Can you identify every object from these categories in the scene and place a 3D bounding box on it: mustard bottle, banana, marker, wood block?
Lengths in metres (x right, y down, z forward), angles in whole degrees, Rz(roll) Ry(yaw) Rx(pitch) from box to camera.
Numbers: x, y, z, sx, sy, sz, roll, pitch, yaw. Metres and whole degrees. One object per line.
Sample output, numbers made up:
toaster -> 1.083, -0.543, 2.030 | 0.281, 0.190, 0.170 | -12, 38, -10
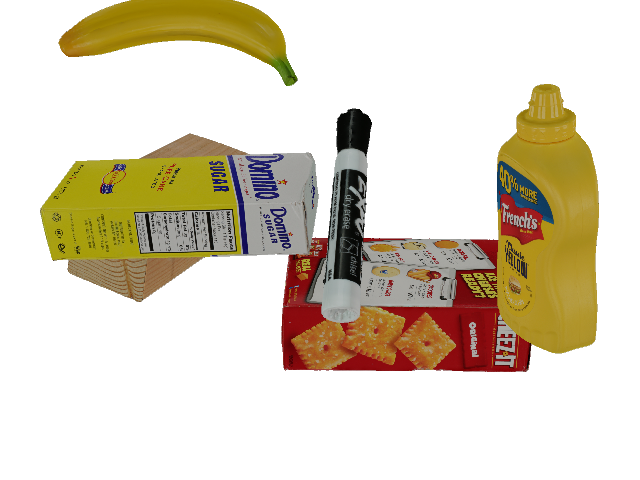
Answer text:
mustard bottle -> 0.163, -0.020, 0.774 | 0.058, 0.192, 0.096 | -13, 28, -14
banana -> -0.114, -0.174, 0.884 | 0.198, 0.069, 0.037 | 6, -34, 0
marker -> 0.014, -0.016, 0.546 | 0.020, 0.121, 0.020 | 4, -29, 2
wood block -> -0.156, -0.029, 1.088 | 0.090, 0.091, 0.205 | 21, 28, 18

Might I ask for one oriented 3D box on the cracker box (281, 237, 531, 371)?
cracker box -> 0.074, 0.057, 0.980 | 0.213, 0.072, 0.164 | 1, 21, 1

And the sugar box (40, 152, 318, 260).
sugar box -> -0.092, -0.025, 0.734 | 0.176, 0.048, 0.093 | -4, 26, 6
